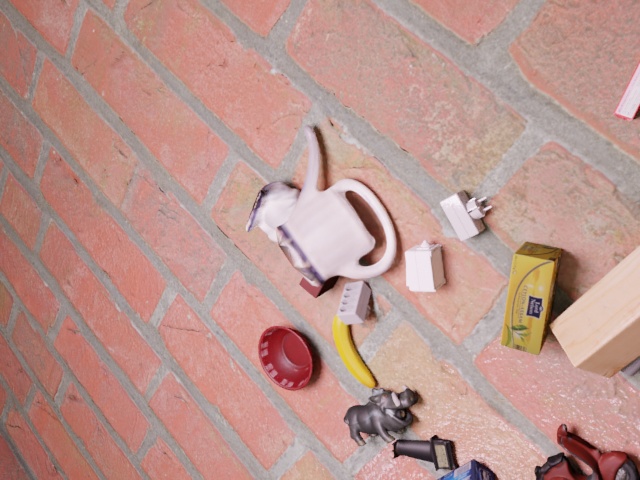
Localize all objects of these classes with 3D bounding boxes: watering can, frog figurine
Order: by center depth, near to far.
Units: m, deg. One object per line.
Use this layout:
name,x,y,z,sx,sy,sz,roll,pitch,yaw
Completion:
watering can,0.003,-0.054,1.073,0.224,0.103,0.350,-36,79,-1
frog figurine,-0.075,-0.054,1.165,0.159,0.124,0.136,20,107,-11
